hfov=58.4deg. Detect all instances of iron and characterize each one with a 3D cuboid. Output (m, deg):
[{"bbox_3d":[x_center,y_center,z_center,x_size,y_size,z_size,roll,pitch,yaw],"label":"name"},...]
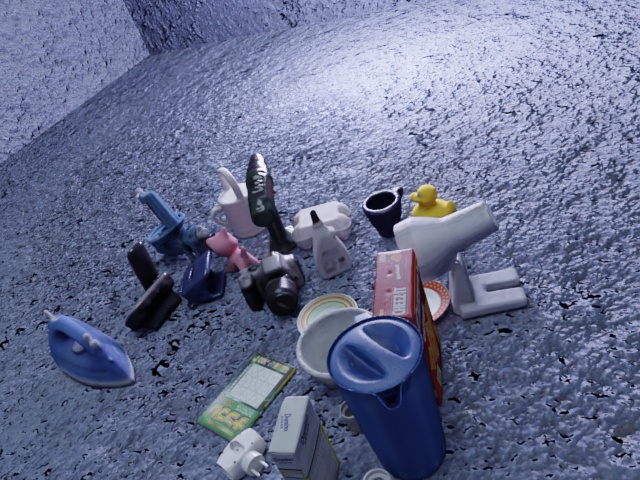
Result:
[{"bbox_3d":[-0.511,0.230,1.253,0.257,0.142,0.119,11,46,38],"label":"iron"}]

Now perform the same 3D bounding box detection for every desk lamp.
[{"bbox_3d":[0.254,0.034,1.044,0.203,0.214,0.118,-14,35,11],"label":"desk lamp"}]

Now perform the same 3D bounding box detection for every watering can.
[{"bbox_3d":[-0.212,-0.112,1.511,0.100,0.194,0.173,12,47,39],"label":"watering can"}]

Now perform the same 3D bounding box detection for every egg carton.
[{"bbox_3d":[0.006,-0.037,1.401,0.150,0.069,0.107,-15,35,10],"label":"egg carton"}]

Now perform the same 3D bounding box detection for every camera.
[{"bbox_3d":[-0.106,0.100,1.248,0.143,0.101,0.136,-20,34,2],"label":"camera"}]

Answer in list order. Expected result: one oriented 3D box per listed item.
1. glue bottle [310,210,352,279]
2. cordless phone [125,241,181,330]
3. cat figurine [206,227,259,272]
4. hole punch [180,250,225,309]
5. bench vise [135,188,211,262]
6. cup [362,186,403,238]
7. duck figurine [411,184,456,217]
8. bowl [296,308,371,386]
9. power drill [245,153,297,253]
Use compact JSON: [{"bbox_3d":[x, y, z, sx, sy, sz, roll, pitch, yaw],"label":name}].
[{"bbox_3d":[0.011,0.004,1.250,0.078,0.173,0.037,-23,35,-1],"label":"glue bottle"},{"bbox_3d":[-0.420,0.107,1.332,0.093,0.185,0.148,-1,39,27],"label":"cordless phone"},{"bbox_3d":[-0.214,0.024,1.394,0.127,0.118,0.067,18,51,43],"label":"cat figurine"},{"bbox_3d":[-0.288,0.092,1.366,0.101,0.091,0.108,-17,35,6],"label":"hole punch"},{"bbox_3d":[-0.377,-0.049,1.491,0.207,0.220,0.121,-8,37,19],"label":"bench vise"},{"bbox_3d":[0.160,-0.061,1.330,0.091,0.095,0.118,20,52,44],"label":"cup"},{"bbox_3d":[0.257,-0.088,1.322,0.104,0.086,0.078,2,41,31],"label":"duck figurine"},{"bbox_3d":[0.045,0.207,1.046,0.167,0.075,0.167,-14,35,11],"label":"bowl"},{"bbox_3d":[-0.125,-0.079,1.405,0.075,0.209,0.229,-18,35,5],"label":"power drill"}]
